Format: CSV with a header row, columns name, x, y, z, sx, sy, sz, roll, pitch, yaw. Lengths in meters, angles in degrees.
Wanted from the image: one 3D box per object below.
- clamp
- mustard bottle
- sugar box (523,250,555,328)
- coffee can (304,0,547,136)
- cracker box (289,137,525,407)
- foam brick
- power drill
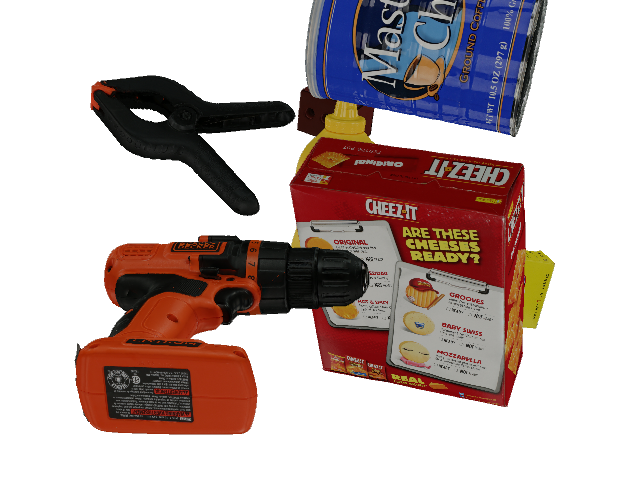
name,x,y,z,sx,sy,sz,roll,pitch,yaw
clamp,-0.106,-0.100,0.899,0.171,0.120,0.039,29,-41,1
mustard bottle,0.020,-0.053,1.097,0.096,0.192,0.058,-5,20,-25
sugar box,0.190,0.053,1.302,0.176,0.093,0.048,5,20,-19
coffee can,0.072,-0.133,0.710,0.140,0.103,0.102,13,3,12
cracker box,0.076,0.027,0.845,0.164,0.214,0.072,9,45,20
foam brick,0.018,-0.151,1.261,0.078,0.053,0.051,20,33,23
power drill,-0.064,0.052,0.680,0.184,0.057,0.187,-1,21,7
